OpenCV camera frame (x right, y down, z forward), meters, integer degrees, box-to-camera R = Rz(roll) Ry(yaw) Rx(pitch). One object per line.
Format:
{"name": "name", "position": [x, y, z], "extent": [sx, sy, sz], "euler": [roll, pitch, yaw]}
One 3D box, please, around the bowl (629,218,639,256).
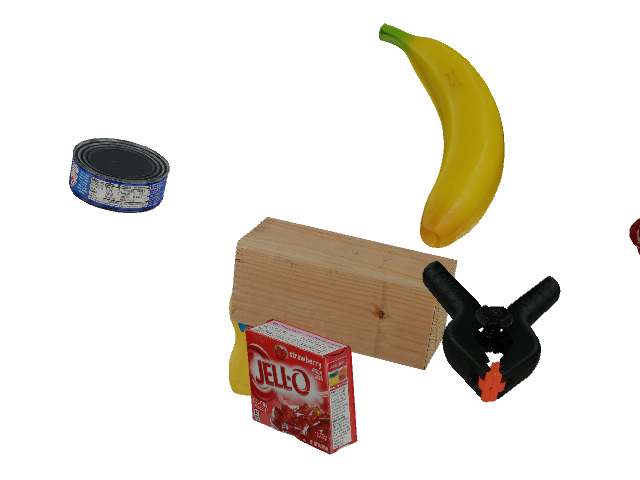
{"name": "bowl", "position": [0.414, 0.021, 1.150], "extent": [0.162, 0.055, 0.162], "euler": [-1, 25, 0]}

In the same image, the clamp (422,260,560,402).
{"name": "clamp", "position": [0.152, 0.071, 0.890], "extent": [0.120, 0.039, 0.171], "euler": [-2, 33, 0]}

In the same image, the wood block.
{"name": "wood block", "position": [0.022, 0.051, 1.080], "extent": [0.206, 0.091, 0.090], "euler": [13, 23, 15]}

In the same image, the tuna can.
{"name": "tuna can", "position": [-0.179, -0.058, 0.950], "extent": [0.086, 0.034, 0.086], "euler": [13, 26, -6]}

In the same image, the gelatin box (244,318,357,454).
{"name": "gelatin box", "position": [-0.015, 0.102, 0.758], "extent": [0.030, 0.073, 0.089], "euler": [-17, 21, -39]}

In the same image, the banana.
{"name": "banana", "position": [0.082, -0.068, 0.673], "extent": [0.069, 0.198, 0.037], "euler": [-3, -43, -5]}

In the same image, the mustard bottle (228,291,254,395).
{"name": "mustard bottle", "position": [-0.065, 0.097, 1.325], "extent": [0.096, 0.192, 0.058], "euler": [-1, 20, -9]}
